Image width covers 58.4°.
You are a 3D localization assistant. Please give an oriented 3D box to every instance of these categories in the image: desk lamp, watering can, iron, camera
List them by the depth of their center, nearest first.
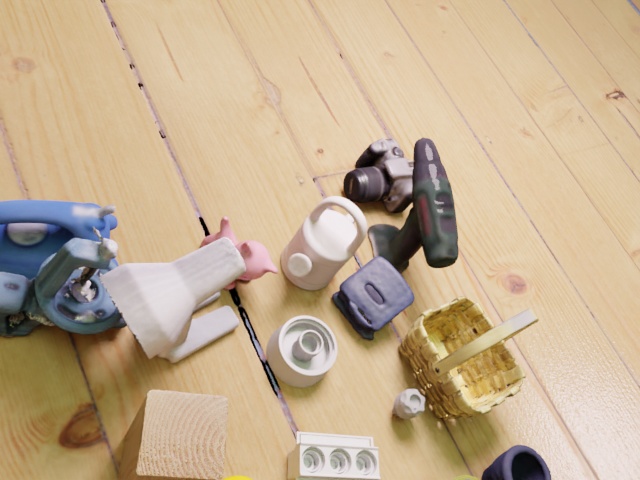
[{"bbox_3d":[-0.193,0.083,0.780,0.204,0.213,0.118,-27,75,-36],"label":"desk lamp"},{"bbox_3d":[-0.406,-0.013,0.780,0.259,0.141,0.118,1,61,-26],"label":"iron"},{"bbox_3d":[0.010,0.005,0.940,0.101,0.193,0.173,26,53,-9],"label":"watering can"},{"bbox_3d":[0.115,-0.131,1.135,0.137,0.100,0.143,-9,65,-30],"label":"camera"}]

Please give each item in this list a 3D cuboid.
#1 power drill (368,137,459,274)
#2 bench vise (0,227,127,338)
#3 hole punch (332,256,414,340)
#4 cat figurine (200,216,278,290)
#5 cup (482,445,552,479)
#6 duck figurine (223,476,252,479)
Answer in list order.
[{"bbox_3d":[0.169,-0.038,1.036,0.076,0.208,0.229,0,61,-26],"label":"power drill"},{"bbox_3d":[-0.333,0.065,0.718,0.208,0.219,0.121,-13,67,-32],"label":"bench vise"},{"bbox_3d":[0.092,0.100,0.988,0.101,0.091,0.108,-33,78,-37],"label":"hole punch"},{"bbox_3d":[-0.127,0.020,0.912,0.067,0.117,0.127,-25,74,-35],"label":"cat figurine"},{"bbox_3d":[0.306,0.395,0.908,0.092,0.094,0.117,8,58,-22],"label":"cup"},{"bbox_3d":[-0.100,0.344,0.746,0.105,0.086,0.077,13,56,-19],"label":"duck figurine"}]
